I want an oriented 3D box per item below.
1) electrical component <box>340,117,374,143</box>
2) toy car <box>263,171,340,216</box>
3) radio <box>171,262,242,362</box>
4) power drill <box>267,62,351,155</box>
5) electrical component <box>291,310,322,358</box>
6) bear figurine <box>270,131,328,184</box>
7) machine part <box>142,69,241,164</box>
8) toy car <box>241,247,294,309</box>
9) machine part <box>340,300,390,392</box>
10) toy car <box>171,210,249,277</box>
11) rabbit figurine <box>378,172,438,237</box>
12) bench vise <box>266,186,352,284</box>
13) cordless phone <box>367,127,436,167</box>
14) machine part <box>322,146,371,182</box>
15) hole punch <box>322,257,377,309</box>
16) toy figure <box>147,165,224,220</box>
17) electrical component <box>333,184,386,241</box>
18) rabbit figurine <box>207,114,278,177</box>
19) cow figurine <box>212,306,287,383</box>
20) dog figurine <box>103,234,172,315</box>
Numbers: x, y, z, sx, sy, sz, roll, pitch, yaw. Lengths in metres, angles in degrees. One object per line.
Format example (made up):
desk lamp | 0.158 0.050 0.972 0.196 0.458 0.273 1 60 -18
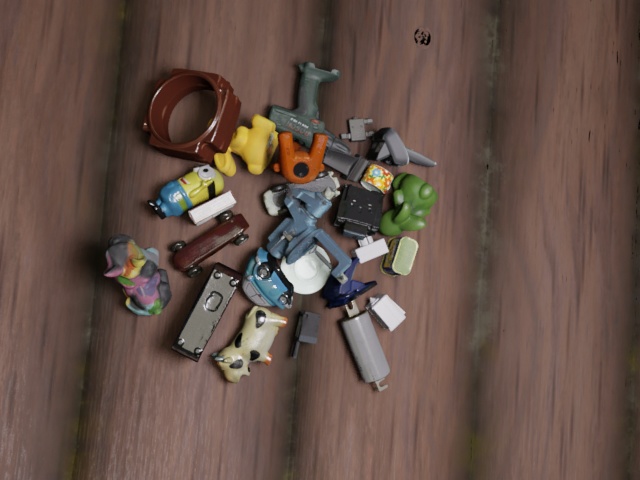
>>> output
electrical component | 0.097 -0.292 1.420 0.094 0.021 0.063 -8 88 -11
toy car | -0.045 -0.118 1.362 0.202 0.056 0.073 -19 90 -15
radio | -0.262 0.165 1.256 0.073 0.131 0.229 27 81 -8
power drill | -0.007 -0.334 1.374 0.232 0.086 0.207 15 93 -8
electrical component | -0.035 0.235 1.331 0.048 0.075 0.119 12 80 -11
bear figurine | -0.055 -0.201 1.285 0.120 0.196 0.131 1 108 -10
machine part | -0.301 -0.291 1.258 0.201 0.087 0.201 14 84 18
toy car | -0.136 0.105 1.312 0.103 0.109 0.161 -29 105 10
machine part | 0.114 0.268 1.361 0.079 0.079 0.243 -21 92 -13
toy car | -0.265 0.008 1.306 0.202 0.053 0.089 -35 80 -11
rabbit figurine | 0.224 -0.071 1.383 0.121 0.159 0.170 38 95 -17
bench vise | -0.005 -0.004 1.276 0.223 0.129 0.241 -44 79 5
cordless phone | 0.225 -0.218 1.381 0.184 0.147 0.088 19 96 -12
machine part | 0.057 -0.195 1.358 0.139 0.039 0.084 22 122 -29
hole punch | 0.061 0.108 1.336 0.116 0.142 0.092 -34 96 -26
toy figure | -0.317 -0.113 1.286 0.180 0.089 0.082 -36 70 -13
electrical component | 0.099 -0.067 1.365 0.115 0.058 0.134 13 67 0
rabbit figurine | -0.202 -0.235 1.320 0.173 0.122 0.162 23 91 4
cow figurine | -0.175 0.252 1.295 0.127 0.085 0.195 26 84 -16
dog figurine | -0.406 0.082 1.186 0.108 0.219 0.191 -19 90 -10
